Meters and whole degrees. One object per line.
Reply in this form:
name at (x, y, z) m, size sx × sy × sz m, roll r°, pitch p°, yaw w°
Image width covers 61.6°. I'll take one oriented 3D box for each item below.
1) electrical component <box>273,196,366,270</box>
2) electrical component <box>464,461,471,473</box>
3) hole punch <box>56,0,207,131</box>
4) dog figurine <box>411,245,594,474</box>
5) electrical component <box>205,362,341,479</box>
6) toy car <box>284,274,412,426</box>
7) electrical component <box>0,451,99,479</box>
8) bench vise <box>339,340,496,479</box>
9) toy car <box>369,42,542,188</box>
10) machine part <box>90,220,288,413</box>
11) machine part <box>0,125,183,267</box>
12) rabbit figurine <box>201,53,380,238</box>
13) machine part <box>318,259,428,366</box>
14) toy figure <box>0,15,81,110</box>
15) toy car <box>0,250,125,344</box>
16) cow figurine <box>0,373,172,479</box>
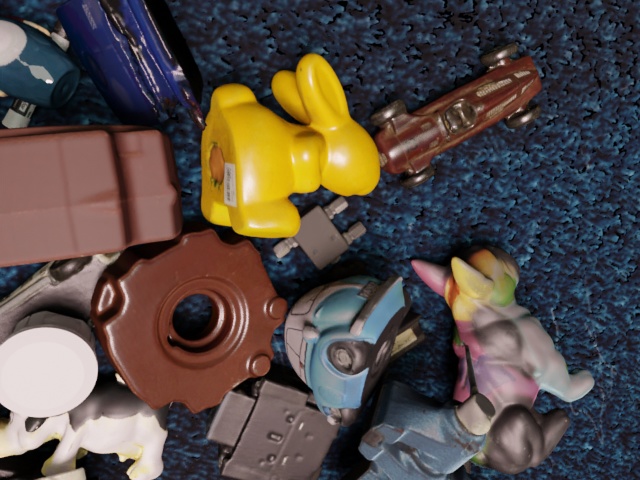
electrical component at (-0.001, -0.002, 0.562) m, size 0.094 × 0.021 × 0.063 m, roll -37°, pitch 107°, yaw -5°
electrical component at (0.157, 0.274, 0.640) m, size 0.078 × 0.045 × 0.102 m, roll 3°, pitch 100°, yaw -15°
hole punch at (-0.158, -0.153, 0.444) m, size 0.092 × 0.116 × 0.142 m, roll -22°, pitch 117°, yaw -2°
dog figurine at (0.172, 0.113, 0.578) m, size 0.191 × 0.108 × 0.219 m, roll -46°, pitch 103°, yaw -19°
electrical component at (-0.050, 0.196, 0.571) m, size 0.134 × 0.058 × 0.115 m, roll 22°, pitch 93°, yaw -17°
toy car at (0.018, 0.095, 0.523) m, size 0.103 × 0.109 × 0.161 m, roll 27°, pitch 131°, yaw 22°
electrical component at (-0.288, 0.254, 0.531) m, size 0.119 × 0.048 × 0.074 m, roll 20°, pitch 96°, yaw -14°
bench vise at (0.130, 0.243, 0.506) m, size 0.240 × 0.129 × 0.223 m, roll 35°, pitch 108°, yaw 0°
toy car at (0.147, -0.131, 0.559) m, size 0.202 × 0.053 × 0.089 m, roll -28°, pitch 102°, yaw -6°
machine part at (-0.118, 0.072, 0.505) m, size 0.179 × 0.056 × 0.179 m, roll -5°, pitch 100°, yaw -31°
machine part at (-0.211, -0.036, 0.413) m, size 0.201 × 0.201 × 0.087 m, roll -7°, pitch 100°, yaw -12°
rabbit figurine at (-0.021, -0.085, 0.511) m, size 0.173 × 0.122 × 0.162 m, roll -3°, pitch 92°, yaw -27°
machine part at (0.057, 0.079, 0.585) m, size 0.084 × 0.039 × 0.138 m, roll -36°, pitch 108°, yaw 4°
toy figure at (-0.274, -0.166, 0.439) m, size 0.154 × 0.057 × 0.064 m, roll 31°, pitch 51°, yaw -3°
toy car at (-0.261, 0.073, 0.498) m, size 0.202 × 0.056 × 0.073 m, roll -35°, pitch 113°, yaw -8°
cow figurine at (-0.230, 0.170, 0.517) m, size 0.167 × 0.068 × 0.098 m, roll 12°, pitch 92°, yaw -18°
